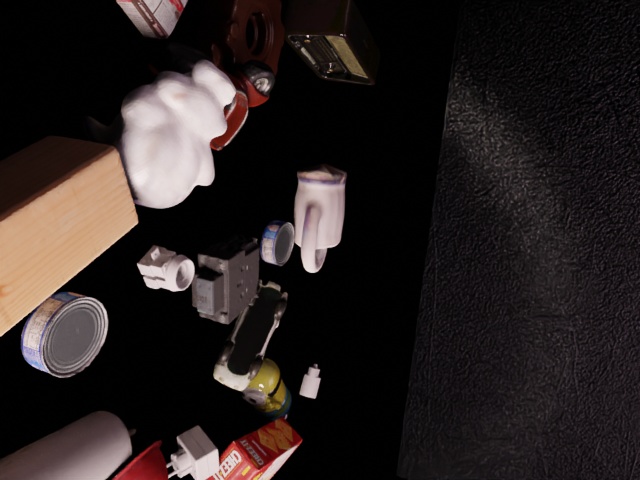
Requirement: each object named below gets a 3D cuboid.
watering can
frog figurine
[{"bbox_3d":[0.003,-0.057,1.123,0.350,0.104,0.222,-51,146,-77],"label":"watering can"},{"bbox_3d":[-0.155,-0.112,0.559,0.134,0.159,0.125,59,8,-42],"label":"frog figurine"}]
